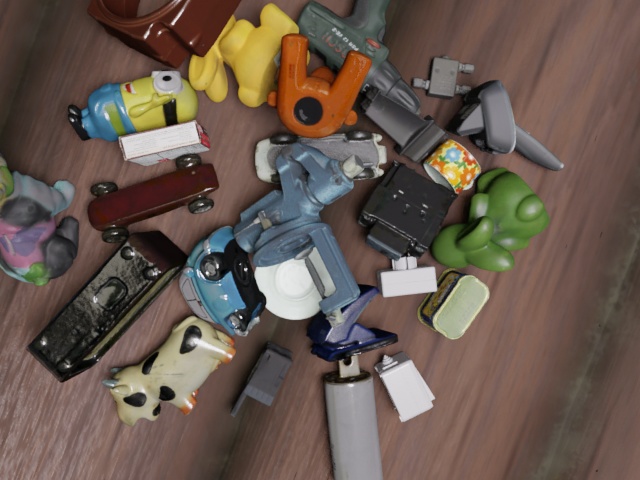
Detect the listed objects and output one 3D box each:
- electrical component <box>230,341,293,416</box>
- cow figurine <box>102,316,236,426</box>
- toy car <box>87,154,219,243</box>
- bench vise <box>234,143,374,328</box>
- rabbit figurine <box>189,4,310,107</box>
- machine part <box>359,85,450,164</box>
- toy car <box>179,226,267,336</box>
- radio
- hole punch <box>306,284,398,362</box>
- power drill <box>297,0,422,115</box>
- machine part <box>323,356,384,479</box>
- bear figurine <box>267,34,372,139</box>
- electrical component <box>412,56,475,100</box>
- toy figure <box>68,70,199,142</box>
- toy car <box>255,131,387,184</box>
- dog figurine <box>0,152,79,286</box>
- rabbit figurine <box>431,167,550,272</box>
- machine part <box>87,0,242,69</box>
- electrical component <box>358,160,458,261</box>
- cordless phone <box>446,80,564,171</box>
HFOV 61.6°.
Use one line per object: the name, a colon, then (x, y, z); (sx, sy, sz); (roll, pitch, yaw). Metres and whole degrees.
electrical component: (-0.088, 0.218, 0.813); (0.048, 0.075, 0.119); (27, 86, -3)
cow figurine: (-0.231, 0.197, 0.802); (0.127, 0.085, 0.195); (40, 92, -9)
toy car: (-0.250, -0.063, 0.811); (0.202, 0.053, 0.089); (-19, 78, -1)
bench vise: (-0.006, -0.003, 0.737); (0.224, 0.128, 0.240); (-29, 75, 15)
rabbit figurine: (-0.124, -0.279, 0.798); (0.173, 0.122, 0.162); (39, 99, 11)
machine part: (0.118, -0.172, 0.795); (0.139, 0.039, 0.084); (34, 130, -22)
toy car: (-0.152, 0.066, 0.802); (0.103, 0.109, 0.161); (-14, 104, 20)
radio: (-0.298, 0.091, 0.772); (0.073, 0.131, 0.229); (42, 89, -1)
hole punch: (0.038, 0.121, 0.793); (0.116, 0.142, 0.092); (-17, 94, -16)
power drill: (0.097, -0.323, 0.811); (0.232, 0.086, 0.207); (31, 100, 0)
machine part: (0.050, 0.290, 0.820); (0.079, 0.079, 0.243); (-5, 92, -3)
bear figurine: (0.001, -0.206, 0.740); (0.120, 0.196, 0.131); (17, 112, 0)
electrical component: (0.193, -0.255, 0.842); (0.094, 0.021, 0.063); (7, 91, -1)
toy figure: (-0.270, -0.193, 0.791); (0.180, 0.089, 0.082); (-20, 67, -3)
toy car: (0.002, -0.125, 0.820); (0.202, 0.056, 0.073); (-3, 90, -5)
dog figurine: (-0.425, -0.027, 0.722); (0.109, 0.219, 0.191); (-4, 91, 1)
rabbit figurine: (0.249, -0.007, 0.800); (0.170, 0.159, 0.121); (-35, 103, 13)
machine part: (-0.214, -0.359, 0.749); (0.201, 0.087, 0.201); (32, 91, 26)
electrical component: (0.125, -0.037, 0.803); (0.115, 0.058, 0.134); (29, 73, 8)
cordless phone: (0.288, -0.148, 0.788); (0.184, 0.146, 0.088); (34, 103, -4)
